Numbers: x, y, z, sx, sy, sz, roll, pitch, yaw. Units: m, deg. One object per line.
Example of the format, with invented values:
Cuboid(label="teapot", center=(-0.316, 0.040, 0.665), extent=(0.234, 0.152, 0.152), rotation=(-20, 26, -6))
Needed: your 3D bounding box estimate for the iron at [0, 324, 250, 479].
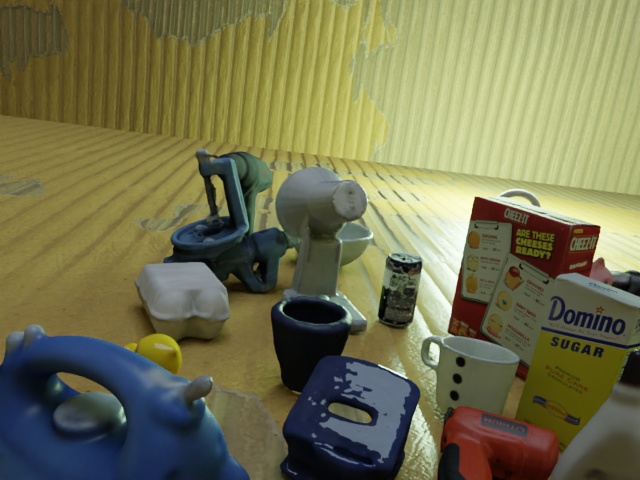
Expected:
Cuboid(label="iron", center=(-0.181, 0.132, 0.436), extent=(0.257, 0.141, 0.119), rotation=(14, 17, 22))

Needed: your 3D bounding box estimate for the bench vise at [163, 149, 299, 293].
Cuboid(label="bench vise", center=(-0.139, -0.031, 0.901), extent=(0.208, 0.220, 0.121), rotation=(-5, 20, -40))

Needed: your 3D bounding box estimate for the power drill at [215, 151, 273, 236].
Cuboid(label="power drill", center=(-0.141, -0.056, 1.014), extent=(0.075, 0.208, 0.230), rotation=(10, 15, 7))

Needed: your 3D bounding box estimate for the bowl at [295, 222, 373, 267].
Cuboid(label="bowl", center=(0.016, 0.010, 1.107), extent=(0.167, 0.075, 0.167), rotation=(7, 15, -2))

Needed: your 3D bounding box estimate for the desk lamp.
Cuboid(label="desk lamp", center=(0.008, 0.003, 0.863), extent=(0.118, 0.213, 0.202), rotation=(1, 17, -22))

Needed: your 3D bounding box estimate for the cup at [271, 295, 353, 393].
Cuboid(label="cup", center=(-0.012, 0.119, 0.658), extent=(0.091, 0.095, 0.118), rotation=(10, 15, 8))

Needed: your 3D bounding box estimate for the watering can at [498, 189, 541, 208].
Cuboid(label="watering can", center=(0.362, -0.004, 1.104), extent=(0.101, 0.194, 0.172), rotation=(6, 15, -7))

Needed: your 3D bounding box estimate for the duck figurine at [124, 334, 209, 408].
Cuboid(label="duck figurine", center=(-0.152, 0.134, 0.548), extent=(0.104, 0.086, 0.078), rotation=(15, 17, 25))

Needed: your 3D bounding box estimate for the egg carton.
Cuboid(label="egg carton", center=(-0.184, 0.079, 0.766), extent=(0.107, 0.069, 0.149), rotation=(-1, 18, -29))

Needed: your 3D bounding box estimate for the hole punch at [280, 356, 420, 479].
Cuboid(label="hole punch", center=(0.029, 0.167, 0.512), extent=(0.108, 0.091, 0.101), rotation=(13, 16, 19))

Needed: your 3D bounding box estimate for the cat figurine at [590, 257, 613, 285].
Cuboid(label="cat figurine", center=(0.450, 0.082, 0.983), extent=(0.128, 0.118, 0.067), rotation=(0, 17, -27))

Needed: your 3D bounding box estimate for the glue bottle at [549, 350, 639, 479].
Cuboid(label="glue bottle", center=(0.234, 0.167, 0.456), extent=(0.078, 0.173, 0.037), rotation=(12, 16, 15))

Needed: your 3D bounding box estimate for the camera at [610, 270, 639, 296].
Cuboid(label="camera", center=(0.567, 0.105, 0.991), extent=(0.142, 0.101, 0.137), rotation=(13, 16, 19))
